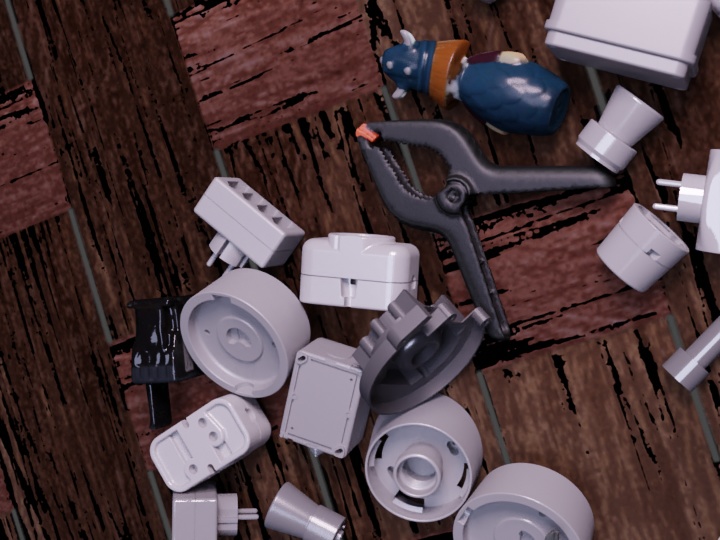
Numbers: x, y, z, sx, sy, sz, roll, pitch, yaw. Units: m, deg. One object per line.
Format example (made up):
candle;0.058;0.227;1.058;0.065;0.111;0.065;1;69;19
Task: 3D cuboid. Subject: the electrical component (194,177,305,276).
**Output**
electrical component;-0.107;-0.027;0.949;0.083;0.047;0.075;39;105;13

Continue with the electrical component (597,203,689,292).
electrical component;0.217;-0.016;0.832;0.055;0.055;0.047;44;110;12

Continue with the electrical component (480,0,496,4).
electrical component;0.111;-0.247;0.860;0.062;0.048;0.048;-35;82;12

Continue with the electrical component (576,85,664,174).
electrical component;0.201;-0.109;0.836;0.045;0.045;0.055;40;105;13

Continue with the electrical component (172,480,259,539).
electrical component;-0.130;0.220;0.967;0.077;0.066;0.047;1;93;-9

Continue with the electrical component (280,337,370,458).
electrical component;-0.025;0.113;0.924;0.062;0.061;0.096;17;105;15

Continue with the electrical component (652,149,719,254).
electrical component;0.264;-0.053;0.817;0.079;0.044;0.077;9;96;19

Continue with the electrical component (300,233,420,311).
electrical component;0.000;0.000;0.909;0.095;0.054;0.059;5;95;19

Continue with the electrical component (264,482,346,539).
electrical component;-0.046;0.220;0.947;0.065;0.044;0.044;25;101;12

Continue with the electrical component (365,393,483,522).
electrical component;0.053;0.159;0.908;0.099;0.064;0.099;4;107;12

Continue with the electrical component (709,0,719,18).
electrical component;0.309;-0.211;0.786;0.095;0.054;0.059;-40;80;17

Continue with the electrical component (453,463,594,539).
electrical component;0.136;0.206;0.865;0.108;0.060;0.108;12;120;21

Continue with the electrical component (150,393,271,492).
electrical component;-0.131;0.151;0.961;0.095;0.059;0.053;-34;82;18

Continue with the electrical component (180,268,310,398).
electrical component;-0.094;0.049;0.932;0.108;0.060;0.108;16;128;22

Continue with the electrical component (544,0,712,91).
electrical component;0.203;-0.180;0.814;0.113;0.078;0.057;18;97;18

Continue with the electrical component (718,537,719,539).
electrical component;0.300;0.225;0.816;0.057;0.058;0.078;30;103;12
